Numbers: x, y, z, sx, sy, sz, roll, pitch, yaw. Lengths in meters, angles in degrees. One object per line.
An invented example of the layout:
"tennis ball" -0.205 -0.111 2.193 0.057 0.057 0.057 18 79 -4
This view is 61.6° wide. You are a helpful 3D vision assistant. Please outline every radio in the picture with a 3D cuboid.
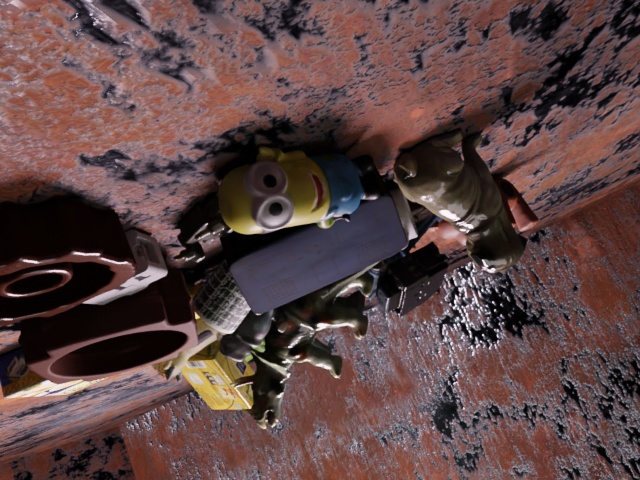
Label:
"radio" -0.009 -0.002 0.699 0.230 0.073 0.131 -25 141 -1

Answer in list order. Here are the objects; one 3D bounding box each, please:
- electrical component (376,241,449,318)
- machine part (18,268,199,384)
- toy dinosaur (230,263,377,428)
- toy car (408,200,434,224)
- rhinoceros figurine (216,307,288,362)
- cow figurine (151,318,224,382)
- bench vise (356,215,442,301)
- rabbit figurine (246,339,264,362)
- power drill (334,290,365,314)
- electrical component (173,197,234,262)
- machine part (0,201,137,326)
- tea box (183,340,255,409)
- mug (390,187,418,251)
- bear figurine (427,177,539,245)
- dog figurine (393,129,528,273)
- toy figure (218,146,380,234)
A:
"electrical component" 0.165 0.079 0.987 0.134 0.058 0.114 -28 146 -17
"machine part" -0.268 0.112 0.707 0.201 0.087 0.201 -15 159 -15
"toy dinosaur" -0.026 0.135 0.948 0.192 0.131 0.404 19 109 -17
"toy car" 0.131 -0.037 0.942 0.202 0.053 0.089 -22 170 -12
"rhinoceros figurine" -0.105 0.108 0.885 0.073 0.190 0.112 33 166 -38
"cow figurine" -0.227 0.164 0.944 0.195 0.127 0.085 -25 161 -6
"bench vise" 0.164 0.009 1.059 0.240 0.129 0.223 -47 153 7
"rabbit figurine" -0.129 0.198 1.099 0.159 0.121 0.170 0 172 13
"power drill" -0.017 0.119 1.082 0.207 0.086 0.232 6 167 -5
"electrical component" -0.125 -0.011 0.611 0.102 0.045 0.078 -34 162 37
"machine part" -0.265 0.025 0.491 0.179 0.056 0.179 -21 166 -6
"tea box" -0.197 0.256 1.043 0.098 0.068 0.169 -6 132 21
"mug" 0.093 -0.018 0.840 0.107 0.110 0.080 -18 140 16
"bear figurine" 0.321 -0.038 1.110 0.120 0.132 0.196 -4 151 -40
"dog figurine" 0.193 -0.039 0.734 0.172 0.190 0.121 -13 163 -34
"toy figure" -0.020 -0.049 0.572 0.180 0.082 0.089 -16 163 -40
